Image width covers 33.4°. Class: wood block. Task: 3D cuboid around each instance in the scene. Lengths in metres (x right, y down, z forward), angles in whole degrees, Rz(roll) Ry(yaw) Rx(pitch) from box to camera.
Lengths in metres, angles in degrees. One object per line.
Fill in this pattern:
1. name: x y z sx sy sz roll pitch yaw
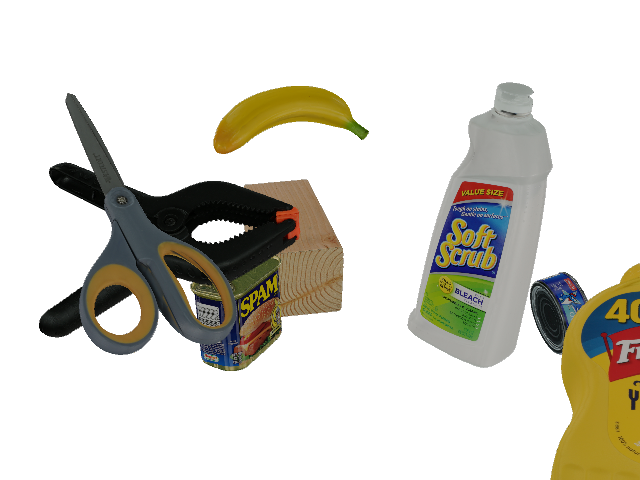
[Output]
1. wood block: -0.038 0.006 1.364 0.090 0.090 0.206 -5 28 -11

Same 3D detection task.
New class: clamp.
1. clamp: -0.123 -0.012 0.850 0.210 0.164 0.036 -11 -36 -6

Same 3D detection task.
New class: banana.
1. banana: -0.037 -0.129 1.104 0.197 0.037 0.070 -11 51 -37

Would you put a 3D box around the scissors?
1. scissors: -0.130 -0.008 0.632 0.096 0.202 0.016 -30 -25 -34

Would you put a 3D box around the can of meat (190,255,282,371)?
1. can of meat: -0.079 0.069 1.053 0.058 0.084 0.101 11 27 27

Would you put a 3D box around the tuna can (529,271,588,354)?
1. tuna can: 0.261 0.079 1.159 0.033 0.086 0.086 -17 3 -10

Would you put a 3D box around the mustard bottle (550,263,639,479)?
1. mustard bottle: 0.171 0.074 0.542 0.096 0.058 0.191 6 41 12

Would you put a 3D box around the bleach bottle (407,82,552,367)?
1. bleach bottle: 0.141 -0.017 0.927 0.103 0.251 0.067 27 36 34
